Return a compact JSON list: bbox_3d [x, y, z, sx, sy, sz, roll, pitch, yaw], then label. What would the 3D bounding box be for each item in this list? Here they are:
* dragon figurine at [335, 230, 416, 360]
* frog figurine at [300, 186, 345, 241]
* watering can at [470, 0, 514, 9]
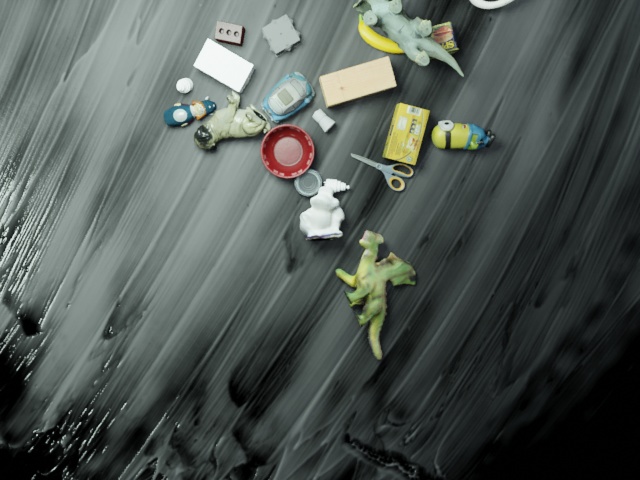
[{"bbox_3d":[0.197,0.156,1.611,0.243,0.123,0.405,-27,107,-6],"label":"dragon figurine"},{"bbox_3d":[0.005,-0.079,1.569,0.137,0.122,0.161,-7,81,13],"label":"frog figurine"},{"bbox_3d":[0.549,-0.825,1.475,0.347,0.105,0.223,-40,97,4],"label":"watering can"}]
